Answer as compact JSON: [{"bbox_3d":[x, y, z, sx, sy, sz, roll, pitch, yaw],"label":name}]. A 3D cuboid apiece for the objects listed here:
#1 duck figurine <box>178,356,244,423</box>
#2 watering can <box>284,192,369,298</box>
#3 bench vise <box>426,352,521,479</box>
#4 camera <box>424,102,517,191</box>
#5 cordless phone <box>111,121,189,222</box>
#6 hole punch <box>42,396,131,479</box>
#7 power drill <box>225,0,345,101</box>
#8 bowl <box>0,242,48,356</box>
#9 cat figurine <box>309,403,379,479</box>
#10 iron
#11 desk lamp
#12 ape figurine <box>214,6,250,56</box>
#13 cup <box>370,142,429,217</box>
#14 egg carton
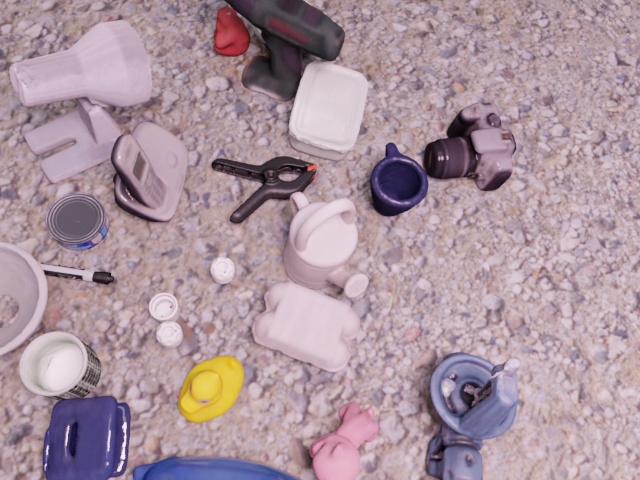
[{"bbox_3d":[-0.150,0.200,0.784,0.077,0.086,0.105,43,69,10],"label":"duck figurine"},{"bbox_3d":[0.009,0.002,0.826,0.172,0.194,0.101,37,69,7],"label":"watering can"},{"bbox_3d":[0.215,0.239,0.749,0.121,0.219,0.207,-4,69,-9],"label":"bench vise"},{"bbox_3d":[0.250,-0.161,0.974,0.137,0.101,0.143,-7,70,-11],"label":"camera"},{"bbox_3d":[-0.254,-0.121,0.840,0.094,0.185,0.147,8,68,-5],"label":"cordless phone"},{"bbox_3d":[-0.303,0.259,0.736,0.101,0.091,0.108,-1,69,-8],"label":"hole punch"},{"bbox_3d":[-0.078,-0.327,0.933,0.229,0.208,0.076,19,67,0],"label":"power drill"},{"bbox_3d":[-0.453,0.091,0.788,0.167,0.074,0.167,3,68,-7],"label":"bowl"},{"bbox_3d":[0.033,0.276,0.763,0.067,0.117,0.128,38,69,8],"label":"cat figurine"},{"bbox_3d":[-0.110,0.329,0.709,0.258,0.141,0.118,1,69,-8],"label":"iron"},{"bbox_3d":[-0.348,-0.205,0.844,0.203,0.213,0.118,-31,76,-18],"label":"desk lamp"},{"bbox_3d":[-0.160,-0.371,1.002,0.076,0.092,0.078,29,68,4],"label":"ape figurine"},{"bbox_3d":[0.116,-0.089,0.930,0.092,0.095,0.117,-7,70,-11],"label":"cup"},{"bbox_3d":[-0.019,0.125,0.841,0.150,0.069,0.107,20,67,0],"label":"egg carton"}]
